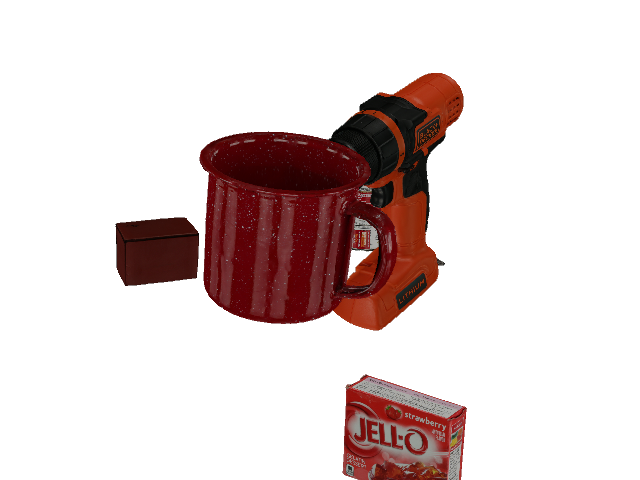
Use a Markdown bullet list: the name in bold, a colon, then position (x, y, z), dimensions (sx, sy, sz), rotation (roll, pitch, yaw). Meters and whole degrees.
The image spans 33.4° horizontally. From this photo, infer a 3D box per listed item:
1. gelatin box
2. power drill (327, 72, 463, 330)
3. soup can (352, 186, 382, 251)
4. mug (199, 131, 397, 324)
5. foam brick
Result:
- **gelatin box**: position (0.059, 0.146, 0.774), dimensions (0.089, 0.073, 0.030), rotation (14, 21, 32)
- **power drill**: position (0.048, -0.023, 0.847), dimensions (0.057, 0.188, 0.184), rotation (26, 42, 30)
- **soup can**: position (0.052, -0.046, 1.253), dimensions (0.068, 0.102, 0.068), rotation (0, 28, 0)
- **mug**: position (-0.012, -0.004, 0.587), dimensions (0.117, 0.081, 0.093), rotation (17, 27, 22)
- **foam brick**: position (-0.170, 0.010, 1.106), dimensions (0.078, 0.051, 0.053), rotation (-6, 22, -19)
